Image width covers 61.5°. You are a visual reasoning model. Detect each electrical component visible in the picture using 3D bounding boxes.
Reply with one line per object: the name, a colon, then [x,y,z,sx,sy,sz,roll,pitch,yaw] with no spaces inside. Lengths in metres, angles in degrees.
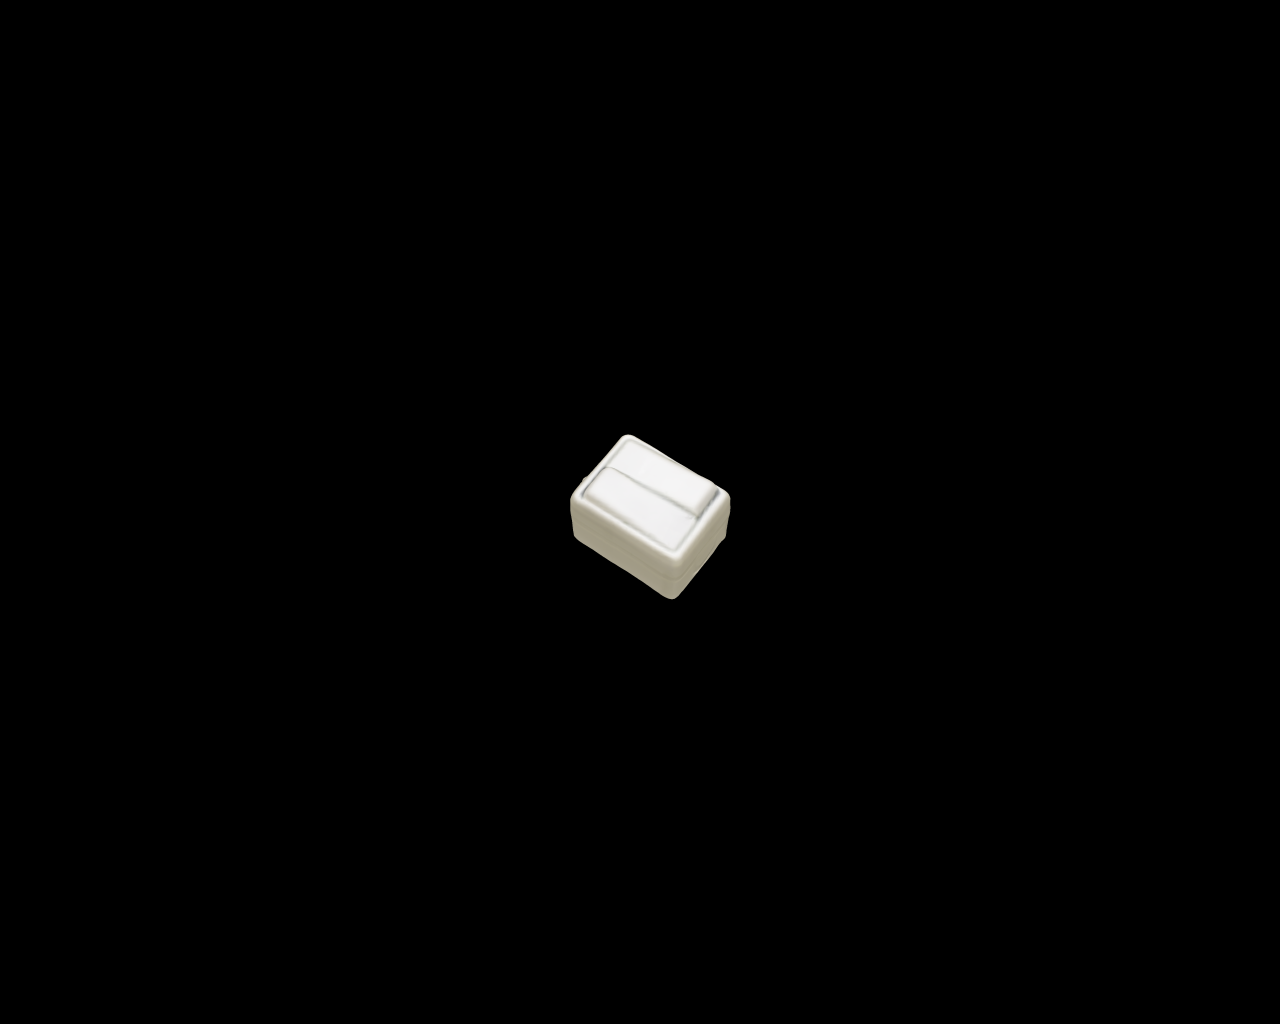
electrical component: [0.001,-0.003,0.650,0.096,0.062,0.061,32,-26,18]
